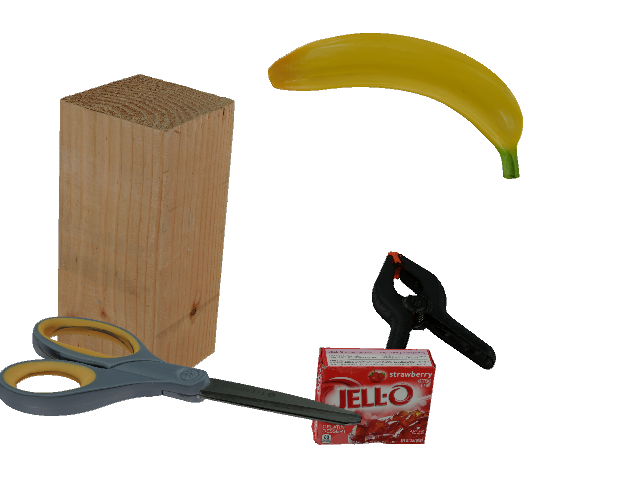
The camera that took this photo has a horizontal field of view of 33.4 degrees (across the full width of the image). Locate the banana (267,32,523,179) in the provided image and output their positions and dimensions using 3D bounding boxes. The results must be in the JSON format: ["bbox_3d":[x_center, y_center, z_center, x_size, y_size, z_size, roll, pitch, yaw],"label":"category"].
[{"bbox_3d":[0.065,-0.106,0.739,0.197,0.069,0.037,20,-2,-12],"label":"banana"}]

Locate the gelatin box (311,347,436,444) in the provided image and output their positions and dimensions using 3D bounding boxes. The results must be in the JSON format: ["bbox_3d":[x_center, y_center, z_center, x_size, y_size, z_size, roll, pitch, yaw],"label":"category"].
[{"bbox_3d":[0.040,0.121,0.826,0.089,0.073,0.030,1,27,-7],"label":"gelatin box"}]

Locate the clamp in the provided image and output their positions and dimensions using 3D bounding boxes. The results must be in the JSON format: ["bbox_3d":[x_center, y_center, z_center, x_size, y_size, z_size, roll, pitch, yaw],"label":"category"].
[{"bbox_3d":[0.111,0.080,1.117,0.120,0.171,0.039,2,-44,-12],"label":"clamp"}]

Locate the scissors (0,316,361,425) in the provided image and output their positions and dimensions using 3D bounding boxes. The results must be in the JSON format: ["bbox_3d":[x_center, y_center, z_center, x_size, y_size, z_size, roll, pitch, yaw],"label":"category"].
[{"bbox_3d":[-0.088,0.083,0.571,0.202,0.016,0.096,17,29,28],"label":"scissors"}]

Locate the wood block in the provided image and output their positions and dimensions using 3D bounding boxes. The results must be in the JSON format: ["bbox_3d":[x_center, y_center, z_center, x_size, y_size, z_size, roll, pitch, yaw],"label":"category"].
[{"bbox_3d":[-0.129,-0.005,0.778,0.090,0.206,0.090,18,27,23],"label":"wood block"}]
